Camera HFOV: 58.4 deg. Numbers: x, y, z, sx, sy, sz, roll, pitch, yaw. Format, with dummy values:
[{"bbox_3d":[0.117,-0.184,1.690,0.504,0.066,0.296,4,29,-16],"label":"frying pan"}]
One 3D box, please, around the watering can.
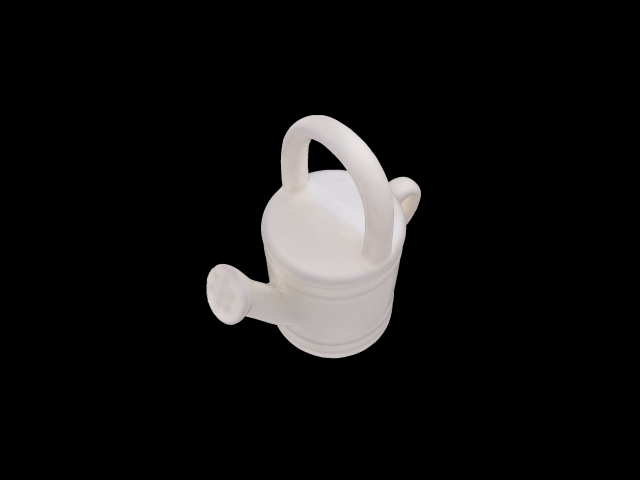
[{"bbox_3d":[0.005,0.003,0.399,0.100,0.194,0.173,23,57,17],"label":"watering can"}]
